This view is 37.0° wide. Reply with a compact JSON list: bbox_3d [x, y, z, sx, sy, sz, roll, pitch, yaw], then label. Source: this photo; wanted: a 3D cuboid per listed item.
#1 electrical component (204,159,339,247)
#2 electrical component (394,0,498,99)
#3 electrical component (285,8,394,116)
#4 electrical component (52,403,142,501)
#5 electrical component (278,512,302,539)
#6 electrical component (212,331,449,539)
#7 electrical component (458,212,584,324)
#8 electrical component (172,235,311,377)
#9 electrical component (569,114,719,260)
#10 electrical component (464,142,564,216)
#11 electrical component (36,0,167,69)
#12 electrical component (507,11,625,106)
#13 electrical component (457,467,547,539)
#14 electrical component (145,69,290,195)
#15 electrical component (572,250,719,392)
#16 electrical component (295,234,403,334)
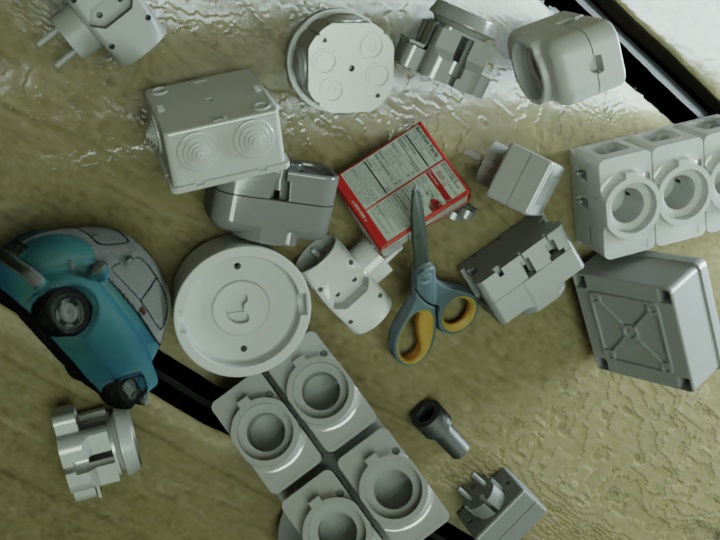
[{"bbox_3d":[-0.071,-0.055,0.843,0.095,0.053,0.059,7,106,-20],"label":"electrical component"},{"bbox_3d":[0.073,-0.176,0.846,0.078,0.058,0.057,19,105,-23],"label":"electrical component"},{"bbox_3d":[-0.014,-0.158,0.827,0.080,0.051,0.080,-6,110,-16],"label":"electrical component"},{"bbox_3d":[-0.209,0.142,0.865,0.057,0.058,0.078,-14,112,-10],"label":"electrical component"},{"bbox_3d":[-0.018,0.228,0.938,0.064,0.099,0.099,27,99,-31],"label":"electrical component"},{"bbox_3d":[-0.024,0.155,0.874,0.105,0.060,0.186,-36,81,-6],"label":"electrical component"},{"bbox_3d":[0.141,0.000,0.933,0.089,0.050,0.055,-35,115,-4],"label":"electrical component"},{"bbox_3d":[-0.099,0.024,0.857,0.108,0.060,0.108,-6,110,-16],"label":"electrical component"},{"bbox_3d":[0.268,-0.073,0.943,0.150,0.061,0.089,-14,112,-13],"label":"electrical component"},{"bbox_3d":[0.121,-0.082,0.891,0.076,0.083,0.047,28,100,14],"label":"electrical component"},{"bbox_3d":[-0.193,-0.177,0.766,0.079,0.043,0.077,-39,115,-2],"label":"electrical component"},{"bbox_3d":[0.159,-0.167,0.856,0.059,0.095,0.053,-23,114,-10],"label":"electrical component"},{"bbox_3d":[0.121,0.217,1.004,0.065,0.047,0.077,-46,116,1],"label":"electrical component"},{"bbox_3d":[-0.107,-0.105,0.790,0.100,0.099,0.048,-15,125,-13],"label":"electrical component"},{"bbox_3d":[0.255,0.041,0.949,0.056,0.109,0.108,-35,118,-30],"label":"electrical component"},{"bbox_3d":[0.000,0.000,0.891,0.079,0.043,0.077,-42,116,-1],"label":"electrical component"}]
